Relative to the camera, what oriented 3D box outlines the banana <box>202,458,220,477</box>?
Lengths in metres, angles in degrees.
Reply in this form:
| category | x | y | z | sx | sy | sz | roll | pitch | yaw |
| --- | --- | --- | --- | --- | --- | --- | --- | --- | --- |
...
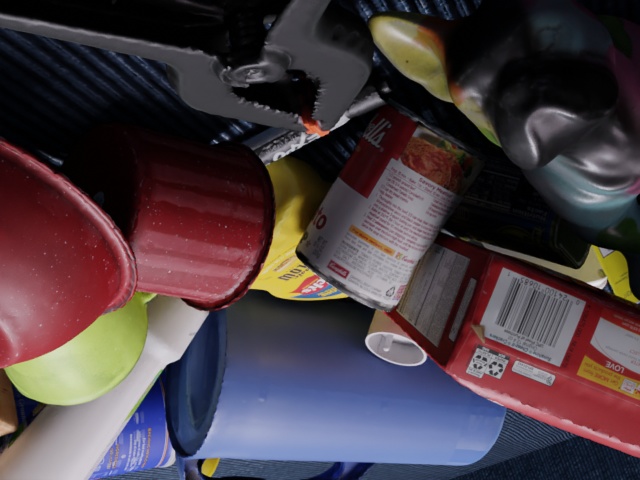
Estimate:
| category | x | y | z | sx | sy | sz | roll | pitch | yaw |
| --- | --- | --- | --- | --- | --- | --- | --- | --- | --- |
| banana | -0.123 | 0.156 | 0.928 | 0.069 | 0.198 | 0.037 | -38 | 116 | -6 |

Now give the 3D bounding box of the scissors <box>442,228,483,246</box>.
| category | x | y | z | sx | sy | sz | roll | pitch | yaw |
| --- | --- | --- | --- | --- | --- | --- | --- | --- | --- |
| scissors | 0.137 | 0.043 | 0.778 | 0.016 | 0.202 | 0.096 | -56 | 176 | -34 |

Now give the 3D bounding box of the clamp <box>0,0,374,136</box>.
| category | x | y | z | sx | sy | sz | roll | pitch | yaw |
| --- | --- | --- | --- | --- | --- | --- | --- | --- | --- |
| clamp | -0.023 | -0.090 | 0.448 | 0.165 | 0.036 | 0.209 | -11 | 165 | 22 |

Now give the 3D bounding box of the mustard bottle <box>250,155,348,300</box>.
| category | x | y | z | sx | sy | sz | roll | pitch | yaw |
| --- | --- | --- | --- | --- | --- | --- | --- | --- | --- |
| mustard bottle | -0.004 | 0.001 | 0.694 | 0.096 | 0.058 | 0.191 | -37 | 155 | 20 |

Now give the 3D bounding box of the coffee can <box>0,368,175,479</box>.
| category | x | y | z | sx | sy | sz | roll | pitch | yaw |
| --- | --- | --- | --- | --- | --- | --- | --- | --- | --- |
| coffee can | -0.193 | 0.141 | 0.847 | 0.140 | 0.103 | 0.103 | -6 | 157 | -29 |

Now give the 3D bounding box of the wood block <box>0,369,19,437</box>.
| category | x | y | z | sx | sy | sz | roll | pitch | yaw |
| --- | --- | --- | --- | --- | --- | --- | --- | --- | --- |
| wood block | -0.258 | 0.064 | 0.605 | 0.091 | 0.090 | 0.206 | -18 | 161 | 1 |

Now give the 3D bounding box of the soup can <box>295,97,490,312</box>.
| category | x | y | z | sx | sy | sz | roll | pitch | yaw |
| --- | --- | --- | --- | --- | --- | --- | --- | --- | --- |
| soup can | 0.039 | -0.020 | 0.595 | 0.068 | 0.069 | 0.102 | 16 | 107 | -57 |

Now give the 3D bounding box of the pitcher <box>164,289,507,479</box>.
| category | x | y | z | sx | sy | sz | roll | pitch | yaw |
| --- | --- | --- | --- | --- | --- | --- | --- | --- | --- |
| pitcher | 0.011 | 0.115 | 0.798 | 0.242 | 0.145 | 0.149 | 10 | 146 | -23 |

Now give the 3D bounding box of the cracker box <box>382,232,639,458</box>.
| category | x | y | z | sx | sy | sz | roll | pitch | yaw |
| --- | --- | --- | --- | --- | --- | --- | --- | --- | --- |
| cracker box | 0.132 | 0.056 | 0.615 | 0.164 | 0.072 | 0.214 | 22 | -178 | -7 |

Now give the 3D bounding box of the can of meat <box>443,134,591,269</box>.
| category | x | y | z | sx | sy | sz | roll | pitch | yaw |
| --- | --- | --- | --- | --- | --- | --- | --- | --- | --- |
| can of meat | 0.128 | -0.023 | 0.685 | 0.084 | 0.057 | 0.102 | 17 | 175 | 26 |

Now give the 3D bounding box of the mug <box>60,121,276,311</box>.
| category | x | y | z | sx | sy | sz | roll | pitch | yaw |
| --- | --- | --- | --- | --- | --- | --- | --- | --- | --- |
| mug | -0.091 | -0.016 | 0.556 | 0.081 | 0.093 | 0.117 | 12 | -179 | -45 |

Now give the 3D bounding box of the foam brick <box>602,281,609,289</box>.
| category | x | y | z | sx | sy | sz | roll | pitch | yaw |
| --- | --- | --- | --- | --- | --- | --- | --- | --- | --- |
| foam brick | 0.211 | 0.032 | 0.964 | 0.078 | 0.053 | 0.051 | -14 | 160 | -10 |

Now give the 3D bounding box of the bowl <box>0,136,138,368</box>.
| category | x | y | z | sx | sy | sz | roll | pitch | yaw |
| --- | --- | --- | --- | --- | --- | --- | --- | --- | --- |
| bowl | -0.166 | 0.012 | 0.476 | 0.162 | 0.055 | 0.162 | 14 | 147 | 9 |

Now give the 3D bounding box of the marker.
| category | x | y | z | sx | sy | sz | roll | pitch | yaw |
| --- | --- | --- | --- | --- | --- | --- | --- | --- | --- |
| marker | -0.014 | -0.059 | 0.584 | 0.121 | 0.020 | 0.020 | -25 | 159 | 22 |

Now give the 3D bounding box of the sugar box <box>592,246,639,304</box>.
| category | x | y | z | sx | sy | sz | roll | pitch | yaw |
| --- | --- | --- | --- | --- | --- | --- | --- | --- | --- |
| sugar box | 0.253 | 0.022 | 0.788 | 0.093 | 0.176 | 0.048 | -1 | 154 | -40 |

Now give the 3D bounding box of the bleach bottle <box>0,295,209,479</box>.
| category | x | y | z | sx | sy | sz | roll | pitch | yaw |
| --- | --- | --- | --- | --- | --- | --- | --- | --- | --- |
| bleach bottle | -0.151 | 0.107 | 0.723 | 0.251 | 0.068 | 0.102 | -52 | -174 | 2 |

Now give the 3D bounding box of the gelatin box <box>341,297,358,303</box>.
| category | x | y | z | sx | sy | sz | roll | pitch | yaw |
| --- | --- | --- | --- | --- | --- | --- | --- | --- | --- |
| gelatin box | 0.039 | 0.037 | 0.869 | 0.089 | 0.030 | 0.073 | -32 | 156 | 36 |
